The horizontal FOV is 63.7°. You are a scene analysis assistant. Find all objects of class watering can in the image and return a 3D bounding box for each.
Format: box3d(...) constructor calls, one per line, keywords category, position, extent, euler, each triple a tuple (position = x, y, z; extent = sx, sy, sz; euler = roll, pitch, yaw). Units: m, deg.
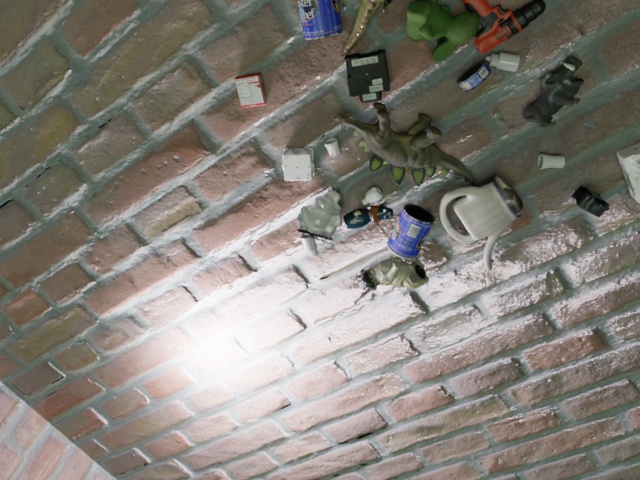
box3d(category="watering can", position=(0.501, -0.053, 1.533), extent=(0.222, 0.106, 0.343), euler=(-33, 123, 22))

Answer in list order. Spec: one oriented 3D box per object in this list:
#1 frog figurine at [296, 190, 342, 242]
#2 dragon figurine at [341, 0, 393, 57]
box3d(category="frog figurine", position=(0.005, -0.081, 1.600), extent=(0.138, 0.121, 0.160), euler=(16, 82, 16))
box3d(category="dragon figurine", position=(0.147, -0.597, 1.206), extent=(0.122, 0.248, 0.403), euler=(21, 118, -10))
